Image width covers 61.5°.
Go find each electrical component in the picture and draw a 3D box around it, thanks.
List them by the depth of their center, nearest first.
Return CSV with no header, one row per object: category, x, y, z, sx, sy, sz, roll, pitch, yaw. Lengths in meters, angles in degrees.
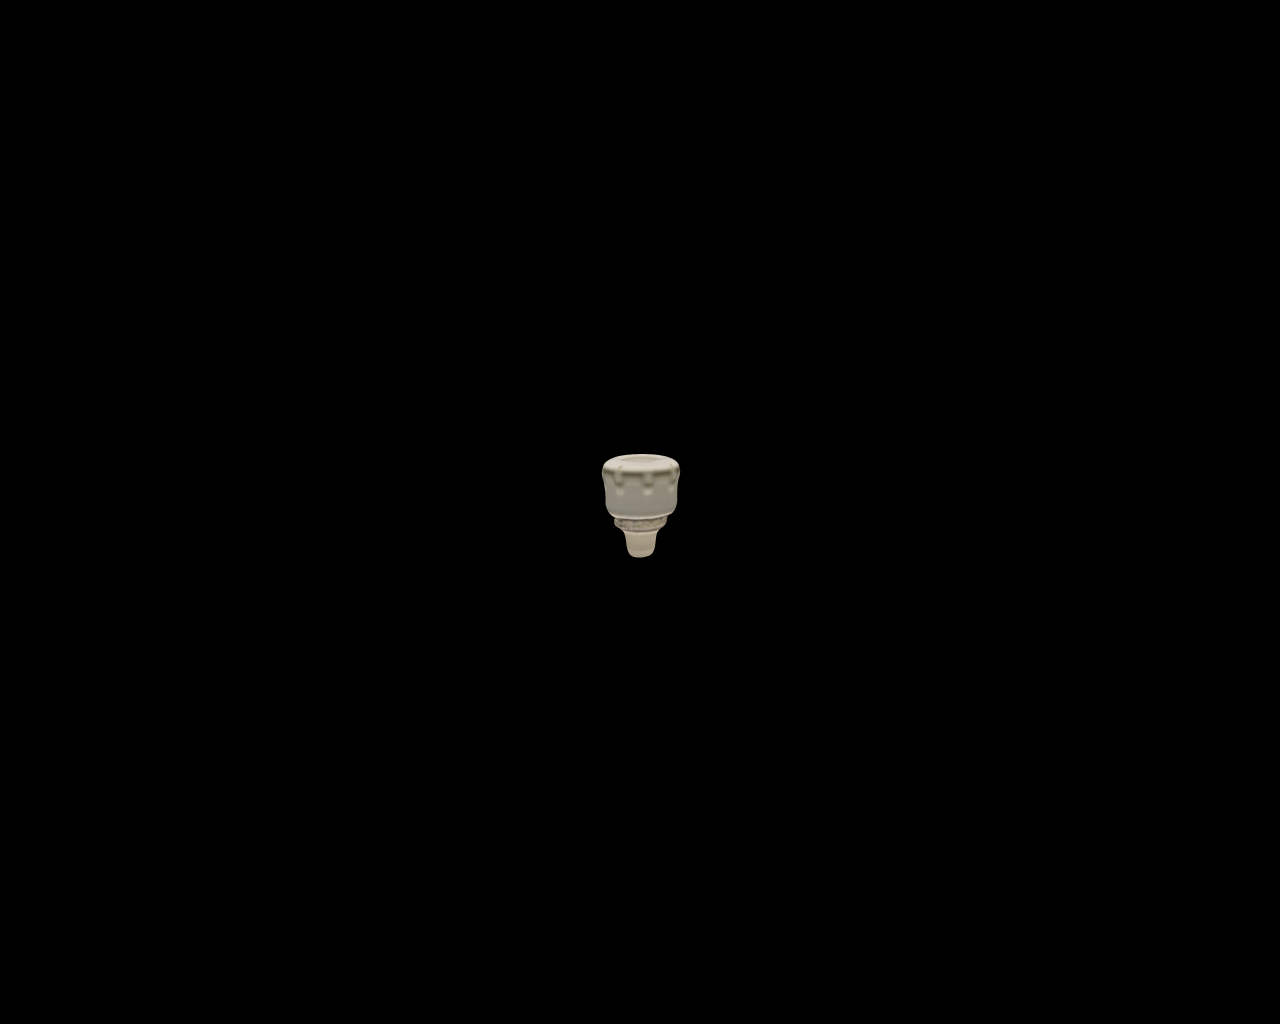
electrical component,0.001,-0.003,0.650,0.048,0.062,0.048,0,11,0
